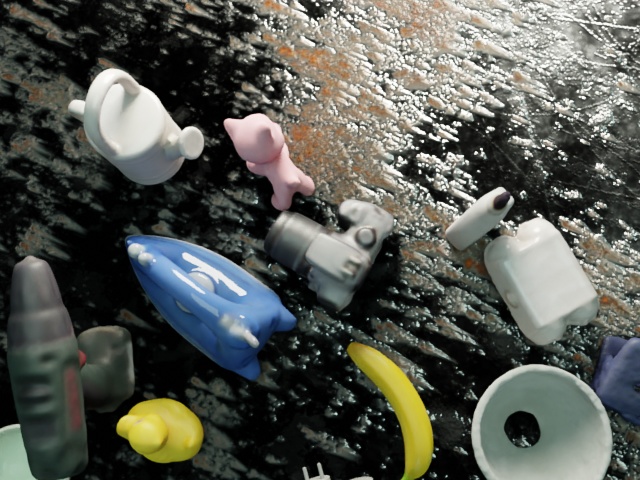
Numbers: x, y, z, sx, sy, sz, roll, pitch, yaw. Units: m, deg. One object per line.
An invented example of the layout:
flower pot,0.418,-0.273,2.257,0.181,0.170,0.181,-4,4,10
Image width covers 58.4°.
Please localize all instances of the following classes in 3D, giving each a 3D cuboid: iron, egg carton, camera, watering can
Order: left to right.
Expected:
watering can,-0.230,-0.142,0.712,0.173,0.194,0.101,-3,80,0
iron,-0.160,0.062,0.704,0.258,0.141,0.119,35,82,6
camera,0.007,0.003,0.734,0.136,0.101,0.143,29,82,5
egg carton,0.283,0.053,0.740,0.107,0.069,0.150,-29,81,-4

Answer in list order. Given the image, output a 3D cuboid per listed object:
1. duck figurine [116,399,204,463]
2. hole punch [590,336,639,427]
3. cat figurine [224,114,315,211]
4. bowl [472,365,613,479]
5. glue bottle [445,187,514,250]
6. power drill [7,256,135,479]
duck figurine,-0.199,0.239,0.703,0.104,0.086,0.077,19,81,4
hole punch,0.404,0.180,0.708,0.108,0.091,0.101,22,81,4
cat figurine,-0.065,-0.110,0.745,0.067,0.118,0.128,-37,82,-5
bowl,0.262,0.238,0.707,0.167,0.075,0.167,0,80,0
glue bottle,0.204,-0.033,0.703,0.078,0.173,0.037,-43,82,-6
power drill,-0.285,0.144,0.657,0.075,0.208,0.230,-8,80,-1
